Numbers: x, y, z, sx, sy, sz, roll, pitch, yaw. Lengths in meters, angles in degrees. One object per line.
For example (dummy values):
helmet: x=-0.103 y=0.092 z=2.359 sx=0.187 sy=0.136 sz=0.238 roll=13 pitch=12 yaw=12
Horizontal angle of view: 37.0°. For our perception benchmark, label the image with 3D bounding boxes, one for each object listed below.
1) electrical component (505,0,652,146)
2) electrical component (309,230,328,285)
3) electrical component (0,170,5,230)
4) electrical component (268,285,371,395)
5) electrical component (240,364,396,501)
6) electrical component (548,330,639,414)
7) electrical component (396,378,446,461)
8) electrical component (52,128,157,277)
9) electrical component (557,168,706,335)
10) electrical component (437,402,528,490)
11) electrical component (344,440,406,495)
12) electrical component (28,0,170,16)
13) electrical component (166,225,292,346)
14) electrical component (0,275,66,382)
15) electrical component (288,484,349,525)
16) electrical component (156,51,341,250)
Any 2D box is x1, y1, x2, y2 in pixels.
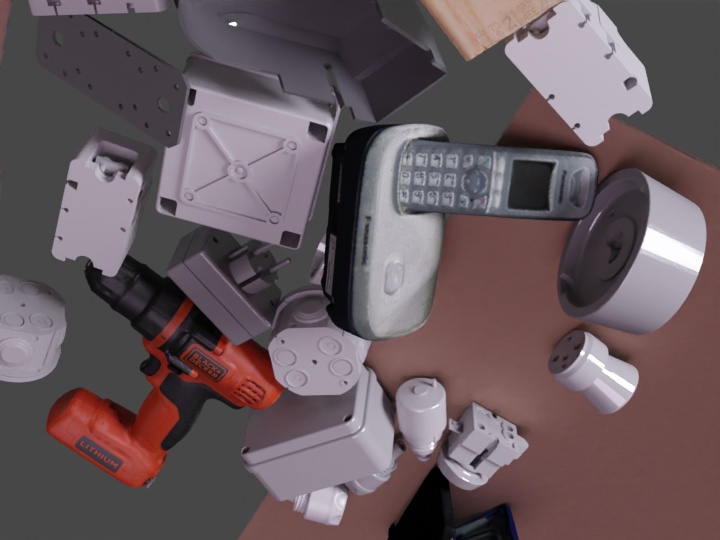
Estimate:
electrical component: x=0.136 y=-0.133 z=0.676 sx=0.050 sy=0.055 sz=0.089 roll=-35 pitch=114 yaw=28
electrical component: x=0.000 y=0.000 z=0.801 sx=0.065 sy=0.044 sz=0.044 roll=21 pitch=126 yaw=-13
electrical component: x=-0.322 y=-0.045 z=0.810 sx=0.100 sy=0.048 sz=0.099 roll=21 pitch=125 yaw=-7
electrical component: x=-0.032 y=0.056 z=0.838 sx=0.080 sy=0.051 sz=0.080 roll=4 pitch=126 yaw=6
electrical component: x=-0.034 y=0.130 z=0.875 sx=0.113 sy=0.078 sz=0.057 roll=-20 pitch=123 yaw=21
electrical component: x=0.179 y=0.078 z=0.826 sx=0.055 sy=0.045 sz=0.045 roll=36 pitch=122 yaw=-16
electrical component: x=0.051 y=0.124 z=0.881 sx=0.040 sy=0.040 sz=0.078 roll=1 pitch=125 yaw=8
electrical component: x=-0.184 y=-0.051 z=0.781 sx=0.050 sy=0.055 sz=0.089 roll=19 pitch=125 yaw=-6
electrical component: x=0.189 y=-0.008 z=0.729 sx=0.060 sy=0.108 sz=0.108 roll=21 pitch=126 yaw=-15
electrical component: x=0.096 y=0.148 z=0.889 sx=0.066 sy=0.048 sz=0.055 roll=30 pitch=116 yaw=-13
electrical component: x=0.014 y=0.165 z=0.920 sx=0.035 sy=0.035 sz=0.061 roll=40 pitch=119 yaw=-19
electrical component: x=-0.164 y=-0.197 z=0.678 sx=0.089 sy=0.050 sz=0.055 roll=0 pitch=125 yaw=8
electrical component: x=-0.087 y=0.002 z=0.810 sx=0.076 sy=0.047 sz=0.083 roll=-28 pitch=117 yaw=25
electrical component: x=-0.273 y=0.046 z=0.850 sx=0.080 sy=0.080 sz=0.051 roll=23 pitch=120 yaw=-8
electrical component: x=-0.043 y=0.197 z=0.945 sx=0.062 sy=0.043 sz=0.043 roll=15 pitch=126 yaw=-1
electrical component: x=-0.078 y=-0.082 z=0.743 sx=0.109 sy=0.056 sz=0.108 roll=15 pitch=126 yaw=-3
